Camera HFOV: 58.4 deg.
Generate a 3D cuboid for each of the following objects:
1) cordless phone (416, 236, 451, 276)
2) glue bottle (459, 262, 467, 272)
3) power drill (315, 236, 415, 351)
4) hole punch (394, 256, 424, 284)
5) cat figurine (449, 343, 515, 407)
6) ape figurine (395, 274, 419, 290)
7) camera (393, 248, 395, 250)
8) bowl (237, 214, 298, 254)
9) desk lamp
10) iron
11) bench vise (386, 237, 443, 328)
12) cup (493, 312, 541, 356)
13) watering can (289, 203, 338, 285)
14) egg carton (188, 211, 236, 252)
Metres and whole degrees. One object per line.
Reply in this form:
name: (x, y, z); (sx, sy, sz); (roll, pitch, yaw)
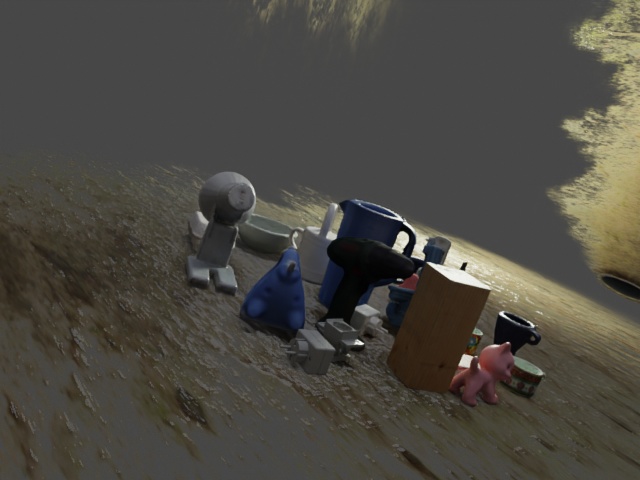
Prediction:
cordless phone: (0.339, 0.092, 1.560); (0.147, 0.185, 0.094); (21, 12, 6)
glue bottle: (0.318, 0.131, 1.384); (0.037, 0.173, 0.078); (27, 14, 31)
power drill: (0.073, 0.094, 1.072); (0.076, 0.208, 0.228); (12, 15, -34)
hole punch: (0.247, 0.078, 1.699); (0.109, 0.091, 0.101); (14, 13, -25)
cat figurine: (0.305, 0.234, 1.044); (0.128, 0.118, 0.067); (9, 16, -42)
ape figurine: (0.225, 0.128, 1.442); (0.077, 0.092, 0.076); (24, 13, 20)
camera: (0.140, 0.022, 1.753); (0.136, 0.101, 0.144); (28, 14, 32)
bowl: (-0.147, -0.009, 1.494); (0.167, 0.075, 0.167); (19, 12, -4)
desk lamp: (-0.193, -0.028, 1.171); (0.118, 0.213, 0.202); (15, 13, -20)
iron: (-0.071, 0.076, 1.084); (0.119, 0.141, 0.258); (18, 12, -7)
bench vise: (0.228, 0.114, 1.204); (0.122, 0.220, 0.206); (12, 14, -33)
cup: (0.454, 0.234, 1.336); (0.092, 0.095, 0.117); (11, 15, -36)
watering can: (0.013, 0.005, 1.405); (0.173, 0.194, 0.100); (17, 12, -15)
egg carton: (-0.257, -0.014, 1.355); (0.107, 0.069, 0.150); (15, 13, -24)
